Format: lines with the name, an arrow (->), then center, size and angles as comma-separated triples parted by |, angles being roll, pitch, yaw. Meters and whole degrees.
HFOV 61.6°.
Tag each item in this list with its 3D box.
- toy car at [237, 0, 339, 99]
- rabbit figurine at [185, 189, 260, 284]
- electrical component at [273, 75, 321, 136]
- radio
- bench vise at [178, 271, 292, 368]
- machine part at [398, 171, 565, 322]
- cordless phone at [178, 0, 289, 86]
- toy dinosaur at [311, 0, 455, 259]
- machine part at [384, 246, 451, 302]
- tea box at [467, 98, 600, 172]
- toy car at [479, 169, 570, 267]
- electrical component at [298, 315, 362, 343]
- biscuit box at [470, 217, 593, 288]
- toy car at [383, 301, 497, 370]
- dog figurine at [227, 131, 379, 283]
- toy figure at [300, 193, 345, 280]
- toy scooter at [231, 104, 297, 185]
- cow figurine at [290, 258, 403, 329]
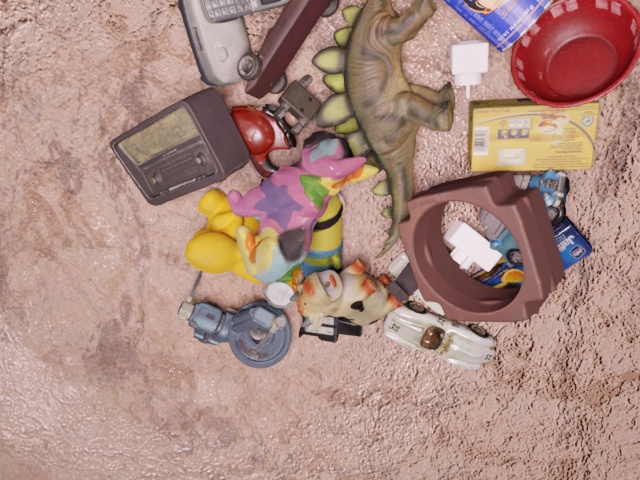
toy car -> -0.050, -0.298, 0.778 | 0.053, 0.089, 0.202 | 43, 108, 18
rabbit figurine -> -0.157, 0.012, 0.898 | 0.162, 0.173, 0.121 | 29, 111, 3
electrical component -> -0.030, -0.210, 0.831 | 0.063, 0.094, 0.021 | 39, 158, -15
radio -> -0.225, -0.140, 0.857 | 0.230, 0.073, 0.131 | -11, 114, 43
bench vise -> -0.134, 0.149, 0.952 | 0.223, 0.129, 0.240 | 37, 152, -13
machine part -> 0.226, 0.011, 0.768 | 0.202, 0.087, 0.200 | -9, 106, 50
cordless phone -> -0.106, -0.320, 0.805 | 0.184, 0.089, 0.146 | -16, 109, -2
toy dinosaur -> 0.099, -0.196, 0.799 | 0.199, 0.105, 0.470 | -7, 105, 24
machine part -> 0.165, 0.046, 0.881 | 0.039, 0.139, 0.084 | 5, 130, 59
tea box -> 0.306, -0.155, 0.787 | 0.170, 0.068, 0.098 | 1, 114, 9
toy car -> 0.293, -0.041, 0.799 | 0.103, 0.109, 0.161 | 24, 144, 6
electrical component -> 0.020, 0.145, 0.984 | 0.119, 0.048, 0.074 | 2, 113, 11
biscuit box -> 0.332, 0.045, 0.872 | 0.202, 0.059, 0.063 | -41, 100, 23
toy car -> 0.212, 0.171, 0.952 | 0.202, 0.056, 0.073 | 21, 115, 3
dog figurine -> -0.016, -0.051, 0.786 | 0.219, 0.108, 0.191 | -21, 76, 19
toy figure -> 0.002, -0.002, 0.904 | 0.082, 0.089, 0.180 | 5, 111, 2
toy scooter -> -0.066, -0.145, 0.865 | 0.135, 0.075, 0.183 | -21, 109, 19
cow figurine -> 0.038, 0.094, 0.885 | 0.127, 0.086, 0.194 | -41, 144, 17
